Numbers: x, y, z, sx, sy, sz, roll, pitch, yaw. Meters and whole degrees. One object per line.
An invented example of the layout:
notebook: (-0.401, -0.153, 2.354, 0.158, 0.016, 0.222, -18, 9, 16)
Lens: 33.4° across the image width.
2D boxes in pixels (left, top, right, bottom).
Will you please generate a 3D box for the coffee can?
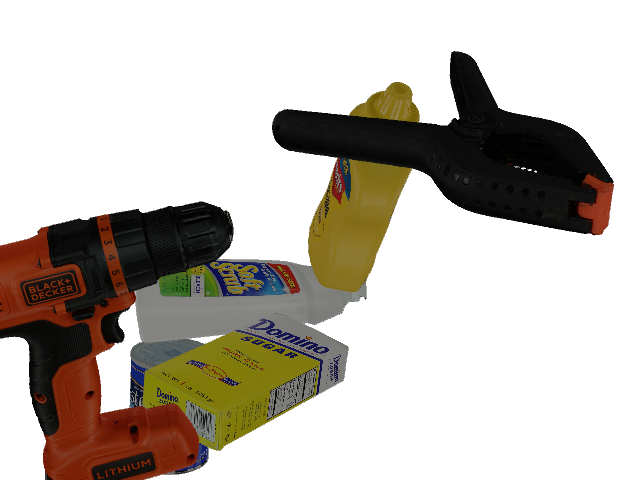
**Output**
coffee can: (-0.186, 0.203, 1.322, 0.103, 0.140, 0.103, 4, 15, -1)

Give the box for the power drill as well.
power drill: (-0.135, 0.071, 0.707, 0.184, 0.187, 0.057, -13, 27, -6)

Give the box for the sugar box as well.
sugar box: (-0.064, 0.121, 0.960, 0.093, 0.048, 0.175, 23, 31, 32)

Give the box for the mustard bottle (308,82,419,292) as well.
mustard bottle: (0.037, -0.049, 0.832, 0.058, 0.096, 0.192, 12, -39, -7)

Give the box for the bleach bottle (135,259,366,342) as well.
bleach bottle: (-0.076, 0.057, 1.186, 0.250, 0.068, 0.102, -5, 35, -4)

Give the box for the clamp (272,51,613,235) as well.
clamp: (0.081, -0.055, 0.638, 0.164, 0.036, 0.210, -20, 36, -24)
